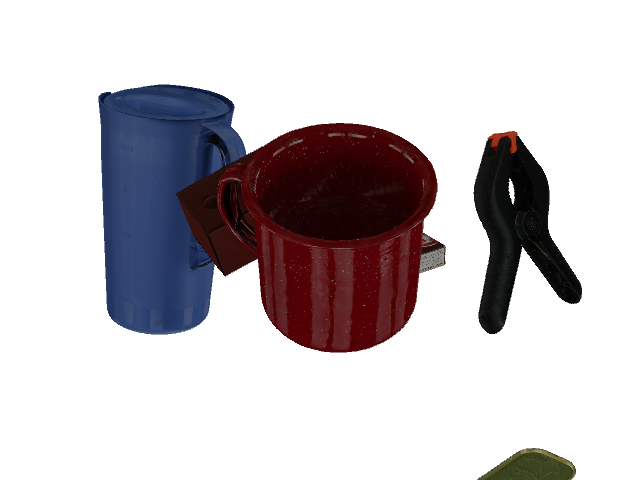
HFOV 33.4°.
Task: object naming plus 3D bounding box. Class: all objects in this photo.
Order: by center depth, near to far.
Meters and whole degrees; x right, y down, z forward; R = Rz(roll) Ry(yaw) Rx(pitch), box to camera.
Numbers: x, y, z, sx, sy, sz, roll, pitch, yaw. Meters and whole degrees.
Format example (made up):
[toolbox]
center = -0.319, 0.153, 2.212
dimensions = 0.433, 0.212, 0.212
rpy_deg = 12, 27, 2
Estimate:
[mug]
center = -0.002, -0.002, 0.535
dimensions = 0.117, 0.081, 0.093
rpy_deg = 19, 46, 20
[foam brick]
center = -0.056, -0.022, 0.788
dimensions = 0.078, 0.051, 0.053
rpy_deg = -30, 49, -13
[can of meat]
center = 0.167, 0.236, 0.889
dimensions = 0.101, 0.084, 0.058
rpy_deg = -23, 27, -37
[clamp]
center = 0.165, -0.005, 0.922
dimensions = 0.120, 0.171, 0.039
rpy_deg = -27, 11, -40
[pitcher]
center = -0.153, -0.028, 1.083
dimensions = 0.145, 0.243, 0.149
rpy_deg = 3, 22, -7
[pudding box]
center = 0.119, 0.021, 1.615
dimensions = 0.113, 0.039, 0.090
rpy_deg = -19, 29, -25
